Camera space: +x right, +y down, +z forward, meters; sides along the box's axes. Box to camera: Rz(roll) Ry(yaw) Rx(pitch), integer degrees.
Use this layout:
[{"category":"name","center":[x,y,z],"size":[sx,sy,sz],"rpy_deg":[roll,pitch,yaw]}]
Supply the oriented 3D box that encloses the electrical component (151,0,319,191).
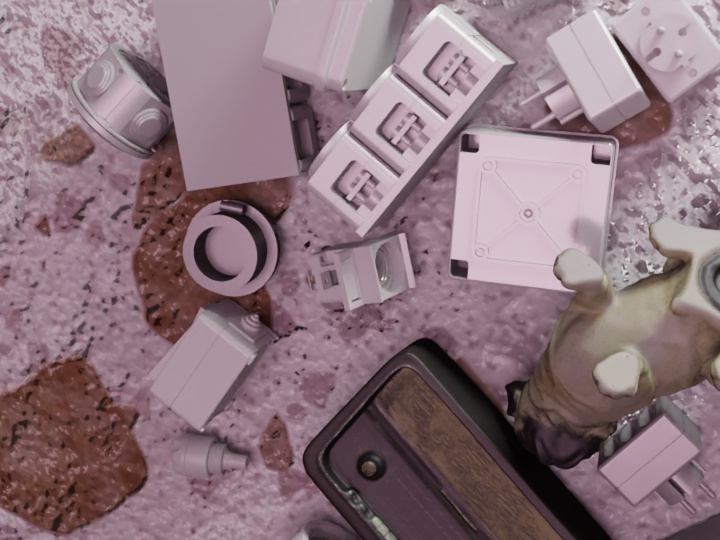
[{"category":"electrical component","center":[-0.089,-0.141,0.792],"size":[0.089,0.062,0.150],"rpy_deg":[-7,100,16]}]

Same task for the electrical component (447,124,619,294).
[{"category":"electrical component","center":[0.121,-0.044,0.759],"size":[0.109,0.056,0.108],"rpy_deg":[7,103,13]}]

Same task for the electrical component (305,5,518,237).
[{"category":"electrical component","center":[0.034,-0.105,0.752],"size":[0.062,0.089,0.150],"rpy_deg":[41,108,4]}]

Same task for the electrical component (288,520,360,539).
[{"category":"electrical component","center":[-0.016,0.242,0.831],"size":[0.108,0.108,0.060],"rpy_deg":[41,102,4]}]

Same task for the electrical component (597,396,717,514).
[{"category":"electrical component","center":[0.222,0.143,0.776],"size":[0.076,0.047,0.065],"rpy_deg":[45,108,2]}]

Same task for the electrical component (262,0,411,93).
[{"category":"electrical component","center":[-0.013,-0.165,0.740],"size":[0.057,0.113,0.078],"rpy_deg":[21,106,13]}]

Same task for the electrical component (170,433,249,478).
[{"category":"electrical component","center":[-0.121,0.153,0.876],"size":[0.061,0.035,0.035],"rpy_deg":[6,103,11]}]

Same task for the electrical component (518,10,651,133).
[{"category":"electrical component","center":[0.146,-0.124,0.732],"size":[0.077,0.047,0.065],"rpy_deg":[-30,75,18]}]

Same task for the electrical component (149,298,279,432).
[{"category":"electrical component","center":[-0.113,0.066,0.841],"size":[0.061,0.062,0.096],"rpy_deg":[37,108,5]}]

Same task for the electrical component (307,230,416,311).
[{"category":"electrical component","center":[0.000,0.000,0.794],"size":[0.064,0.081,0.042],"rpy_deg":[-5,100,37]}]

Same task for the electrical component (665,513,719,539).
[{"category":"electrical component","center":[0.255,0.217,0.775],"size":[0.096,0.062,0.061],"rpy_deg":[-38,90,19]}]

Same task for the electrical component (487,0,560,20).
[{"category":"electrical component","center":[0.124,-0.202,0.732],"size":[0.081,0.043,0.043],"rpy_deg":[-24,95,18]}]

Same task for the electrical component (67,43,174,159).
[{"category":"electrical component","center":[-0.175,-0.126,0.809],"size":[0.051,0.080,0.080],"rpy_deg":[-44,88,13]}]

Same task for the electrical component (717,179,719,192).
[{"category":"electrical component","center":[0.277,-0.042,0.726],"size":[0.064,0.042,0.081],"rpy_deg":[-6,99,17]}]

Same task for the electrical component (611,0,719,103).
[{"category":"electrical component","center":[0.203,-0.149,0.705],"size":[0.047,0.077,0.065],"rpy_deg":[-37,90,19]}]
